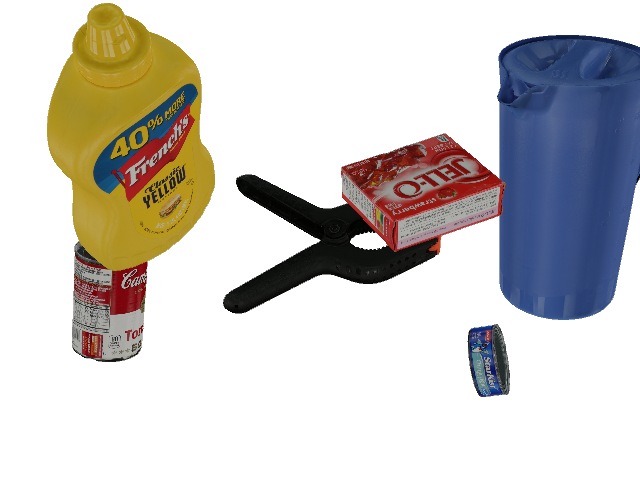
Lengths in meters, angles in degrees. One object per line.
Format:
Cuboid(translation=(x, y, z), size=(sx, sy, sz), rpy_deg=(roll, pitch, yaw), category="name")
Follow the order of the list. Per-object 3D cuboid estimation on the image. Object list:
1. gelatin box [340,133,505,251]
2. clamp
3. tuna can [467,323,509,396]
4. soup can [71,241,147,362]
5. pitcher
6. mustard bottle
Cuboid(translation=(0.069, -0.035, 0.728), size=(0.089, 0.030, 0.073), rpy_deg=(-19, 41, -20), category="gelatin box")
Cuboid(translation=(0.008, 0.008, 1.016), size=(0.210, 0.164, 0.036), rpy_deg=(5, -38, 7), category="clamp")
Cuboid(translation=(0.203, 0.145, 1.289), size=(0.034, 0.086, 0.086), rpy_deg=(-10, -3, 18), category="tuna can")
Cuboid(translation=(-0.198, 0.054, 1.000), size=(0.068, 0.102, 0.068), rpy_deg=(6, 21, -3), category="soup can")
Cuboid(translation=(0.231, -0.058, 0.966), size=(0.149, 0.243, 0.145), rpy_deg=(3, 30, 9), category="pitcher")
Cuboid(translation=(-0.109, -0.064, 0.614), size=(0.096, 0.058, 0.192), rpy_deg=(-41, -23, -22), category="mustard bottle")
